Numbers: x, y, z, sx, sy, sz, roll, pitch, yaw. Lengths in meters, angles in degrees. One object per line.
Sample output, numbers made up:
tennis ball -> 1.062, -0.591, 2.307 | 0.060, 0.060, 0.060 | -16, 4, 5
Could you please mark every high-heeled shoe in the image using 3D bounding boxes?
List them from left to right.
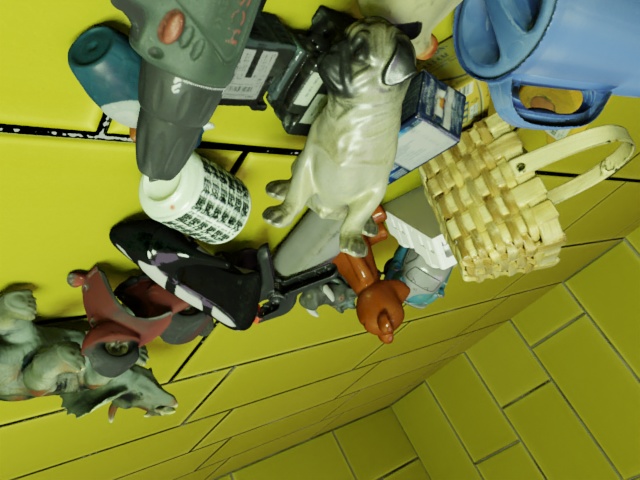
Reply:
high-heeled shoe -> -0.160, 0.051, 0.679 | 0.145, 0.086, 0.248 | 12, 155, 9

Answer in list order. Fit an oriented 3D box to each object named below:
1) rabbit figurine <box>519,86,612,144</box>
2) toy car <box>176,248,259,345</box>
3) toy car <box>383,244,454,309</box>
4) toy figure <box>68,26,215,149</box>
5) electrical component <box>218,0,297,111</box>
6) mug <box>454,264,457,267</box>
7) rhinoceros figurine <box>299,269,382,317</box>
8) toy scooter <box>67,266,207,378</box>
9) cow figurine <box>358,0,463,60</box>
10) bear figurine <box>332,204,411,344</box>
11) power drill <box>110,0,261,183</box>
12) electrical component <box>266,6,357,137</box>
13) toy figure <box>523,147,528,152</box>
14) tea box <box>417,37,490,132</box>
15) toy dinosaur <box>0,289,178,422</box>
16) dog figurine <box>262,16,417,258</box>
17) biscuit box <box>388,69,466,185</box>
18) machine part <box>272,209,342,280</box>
rabbit figurine -> 0.357, -0.233, 0.739 | 0.173, 0.122, 0.162 | -36, 149, -20
toy car -> -0.162, 0.079, 0.796 | 0.202, 0.053, 0.089 | -50, 154, 20
toy car -> 0.185, 0.035, 0.913 | 0.161, 0.109, 0.103 | -59, -173, -9
toy figure -> -0.145, -0.111, 0.454 | 0.058, 0.064, 0.154 | -64, 156, -12
electrical component -> -0.061, -0.167, 0.450 | 0.075, 0.048, 0.119 | -7, 149, -41
mug -> 0.215, 0.014, 1.024 | 0.081, 0.107, 0.109 | -19, 151, -20
rhinoceros figurine -> 0.031, 0.076, 0.940 | 0.190, 0.112, 0.073 | -12, 153, -50
toy scooter -> -0.233, 0.080, 0.665 | 0.075, 0.135, 0.184 | -48, 169, 28
cow figurine -> 0.108, -0.251, 0.437 | 0.195, 0.085, 0.127 | -43, 159, 29
bear figurine -> 0.089, 0.053, 0.843 | 0.132, 0.196, 0.120 | -34, 155, -5
power drill -> -0.127, -0.150, 0.319 | 0.207, 0.086, 0.232 | 15, 113, -45
electrical component -> 0.012, -0.160, 0.531 | 0.134, 0.058, 0.115 | -3, 142, -44
toy figure -> 0.297, -0.094, 0.942 | 0.089, 0.082, 0.180 | -12, 153, -38
tea box -> 0.153, -0.160, 0.670 | 0.098, 0.068, 0.169 | -29, 157, 0
toy dinosaur -> -0.347, 0.156, 0.684 | 0.192, 0.131, 0.404 | -38, 148, 17
dog figurine -> 0.033, -0.103, 0.503 | 0.121, 0.172, 0.190 | 17, 110, -11
biscuit box -> 0.072, -0.104, 0.605 | 0.059, 0.063, 0.203 | 23, 155, -22
machine part -> -0.002, -0.002, 0.793 | 0.079, 0.079, 0.243 | -4, 144, -44
